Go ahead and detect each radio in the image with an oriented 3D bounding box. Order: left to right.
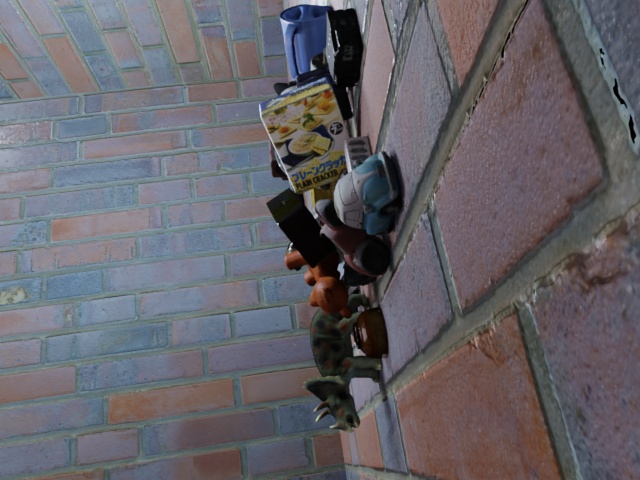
[{"bbox_3d":[-0.044,-0.030,1.183,0.131,0.073,0.230,54,-179,-19],"label":"radio"}]

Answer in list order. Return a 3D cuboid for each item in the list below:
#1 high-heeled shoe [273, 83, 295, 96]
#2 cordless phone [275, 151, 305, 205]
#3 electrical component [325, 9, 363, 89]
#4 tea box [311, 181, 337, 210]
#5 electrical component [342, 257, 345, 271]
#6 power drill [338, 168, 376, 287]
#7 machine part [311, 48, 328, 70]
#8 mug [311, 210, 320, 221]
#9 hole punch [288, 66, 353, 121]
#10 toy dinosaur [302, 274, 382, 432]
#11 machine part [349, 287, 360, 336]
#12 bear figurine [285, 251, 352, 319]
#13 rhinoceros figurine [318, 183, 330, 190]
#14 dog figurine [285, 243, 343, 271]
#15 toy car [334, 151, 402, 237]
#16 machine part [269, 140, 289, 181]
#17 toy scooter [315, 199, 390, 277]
[{"bbox_3d":[-0.045,-0.284,1.306,0.145,0.249,0.086,-49,-13,-34],"label":"high-heeled shoe"},{"bbox_3d":[-0.064,-0.159,1.465,0.147,0.089,0.184,-111,11,-58],"label":"cordless phone"},{"bbox_3d":[0.045,-0.390,1.077,0.114,0.058,0.134,95,167,-62],"label":"electrical component"},{"bbox_3d":[0.021,-0.173,1.490,0.068,0.098,0.169,-111,16,-69],"label":"tea box"},{"bbox_3d":[0.083,0.057,1.379,0.102,0.045,0.078,90,174,-56],"label":"electrical component"},{"bbox_3d":[0.071,-0.015,1.196,0.231,0.086,0.207,86,171,-53],"label":"power drill"},{"bbox_3d":[0.016,-0.374,1.343,0.243,0.079,0.079,90,172,-53],"label":"machine part"},{"bbox_3d":[0.023,-0.058,1.587,0.109,0.107,0.081,99,163,-59],"label":"mug"},{"bbox_3d":[0.010,-0.321,1.211,0.115,0.142,0.092,65,-165,-55],"label":"hole punch"},{"bbox_3d":[0.040,0.245,1.292,0.131,0.192,0.404,106,156,-74],"label":"toy dinosaur"},{"bbox_3d":[0.091,0.196,1.411,0.084,0.039,0.138,-50,-45,-50],"label":"machine part"},{"bbox_3d":[0.001,0.102,1.242,0.120,0.132,0.196,40,-150,-37],"label":"bear figurine"},{"bbox_3d":[0.020,-0.207,1.350,0.073,0.112,0.190,92,178,-52],"label":"rhinoceros figurine"},{"bbox_3d":[-0.002,-0.001,1.455,0.121,0.191,0.172,-105,11,-61],"label":"dog figurine"},{"bbox_3d":[0.074,-0.071,0.904,0.161,0.103,0.109,96,168,-63],"label":"toy car"},{"bbox_3d":[-0.061,-0.269,1.723,0.201,0.201,0.087,98,167,-75],"label":"machine part"},{"bbox_3d":[0.052,-0.005,1.022,0.184,0.075,0.135,46,170,-9],"label":"toy scooter"}]
